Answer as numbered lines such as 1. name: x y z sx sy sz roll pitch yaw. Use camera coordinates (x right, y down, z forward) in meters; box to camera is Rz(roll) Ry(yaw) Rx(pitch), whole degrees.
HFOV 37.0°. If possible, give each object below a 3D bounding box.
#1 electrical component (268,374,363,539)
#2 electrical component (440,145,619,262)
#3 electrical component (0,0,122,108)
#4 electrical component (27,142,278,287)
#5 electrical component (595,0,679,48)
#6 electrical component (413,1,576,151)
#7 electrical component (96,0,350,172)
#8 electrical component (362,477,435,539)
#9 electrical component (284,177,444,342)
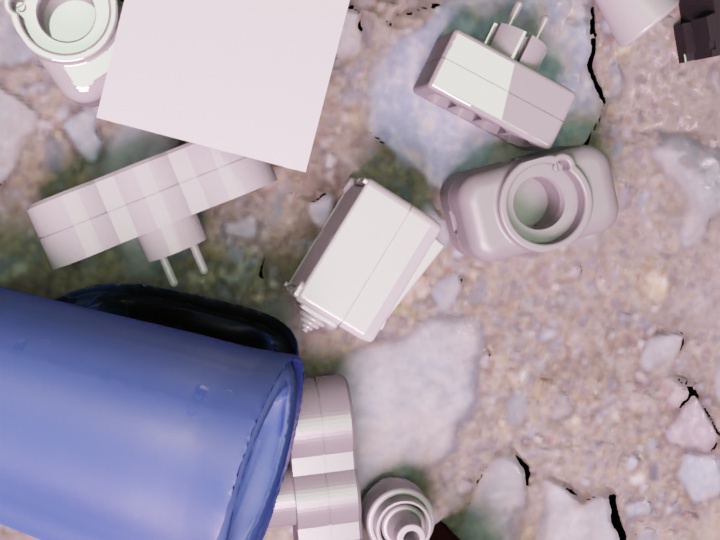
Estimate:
1. electrical component: -0.040 0.134 0.648 0.074 0.052 0.138 -6 96 -9
2. electrical component: 0.103 -0.041 0.652 0.095 0.059 0.053 -15 98 -8
3. electrical component: -0.162 -0.141 0.598 0.054 0.059 0.095 -35 100 -5
4. electrical component: -0.112 -0.028 0.621 0.138 0.052 0.073 -22 98 -6
5. electrical component: 0.158 -0.175 0.658 0.044 0.044 0.065 -41 95 -4
6. electrical component: 0.088 -0.123 0.648 0.083 0.047 0.075 26 90 -11
7. electrical component: -0.057 -0.154 0.552 0.105 0.060 0.186 14 95 -7
8. electrical component: 0.025 0.153 0.655 0.043 0.062 0.043 -1 95 -9
9. electrical component: 0.000 0.000 0.637 0.061 0.062 0.096 31 90 -11
